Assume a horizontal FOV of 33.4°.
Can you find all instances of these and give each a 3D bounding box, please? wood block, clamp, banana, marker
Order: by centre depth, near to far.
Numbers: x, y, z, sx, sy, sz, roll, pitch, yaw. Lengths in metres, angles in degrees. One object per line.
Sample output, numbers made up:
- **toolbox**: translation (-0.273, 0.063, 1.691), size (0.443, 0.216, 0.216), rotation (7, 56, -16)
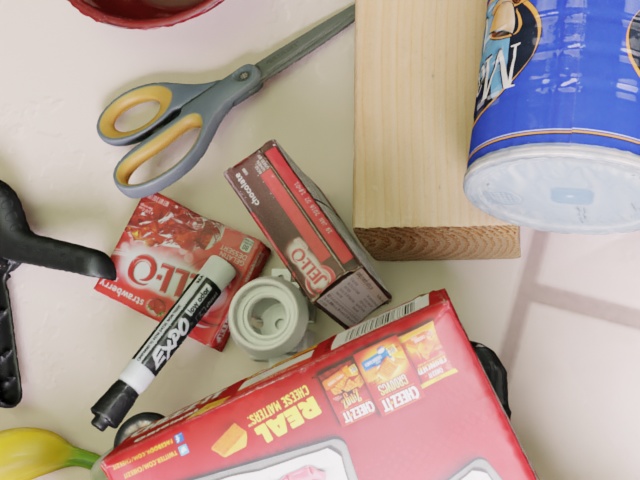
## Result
- **marker**: translation (-0.091, 0.060, 0.616), size (0.020, 0.020, 0.121), rotation (30, 67, 17)
- **wood block**: translation (0.070, -0.097, 0.629), size (0.091, 0.090, 0.206), rotation (-2, 77, 12)
- **banana**: translation (-0.227, 0.178, 0.661), size (0.198, 0.037, 0.070), rotation (-42, 70, 1)
- **clamp**: translation (-0.214, 0.022, 0.688), size (0.172, 0.039, 0.120), rotation (36, 93, 30)

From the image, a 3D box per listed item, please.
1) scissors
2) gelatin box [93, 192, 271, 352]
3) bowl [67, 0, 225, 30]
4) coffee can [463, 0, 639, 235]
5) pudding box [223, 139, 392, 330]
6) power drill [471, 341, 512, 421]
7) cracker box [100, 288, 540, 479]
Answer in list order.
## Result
- **scissors**: translation (-0.065, -0.107, 0.697), size (0.201, 0.016, 0.096), rotation (-46, 54, -14)
- **gelatin box**: translation (-0.085, 0.019, 0.669), size (0.089, 0.030, 0.073), rotation (25, 84, 17)
- **bowl**: translation (-0.100, -0.205, 0.709), size (0.162, 0.055, 0.162), rotation (-3, 77, 12)
- **coffee can**: translation (0.129, -0.085, 0.527), size (0.103, 0.102, 0.140), rotation (5, 73, 13)
- **pudding box**: translation (-0.004, 0.001, 0.611), size (0.039, 0.113, 0.090), rotation (-35, 72, 5)
- **power drill**: translation (0.142, 0.147, 0.549), size (0.187, 0.057, 0.184), rotation (4, 78, -5)
- **cracker box**: translation (0.028, 0.150, 0.465), size (0.164, 0.072, 0.214), rotation (-26, 90, 7)
